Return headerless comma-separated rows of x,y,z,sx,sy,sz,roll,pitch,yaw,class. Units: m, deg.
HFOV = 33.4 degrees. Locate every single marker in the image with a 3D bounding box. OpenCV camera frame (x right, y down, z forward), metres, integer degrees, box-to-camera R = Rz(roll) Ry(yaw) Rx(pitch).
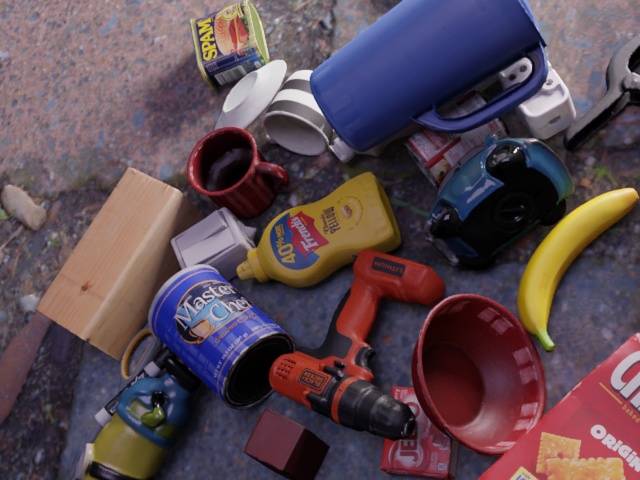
-0.211,0.168,1.234,0.121,0.020,0.020,-45,56,-2,marker

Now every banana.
0.256,0.022,1.104,0.070,0.037,0.197,27,79,23,banana

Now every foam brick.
-0.034,0.218,1.113,0.053,0.078,0.051,21,74,31,foam brick

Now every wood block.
-0.237,0.029,1.294,0.091,0.090,0.206,25,78,31,wood block

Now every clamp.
0.333,-0.158,1.157,0.120,0.039,0.171,6,64,21,clamp

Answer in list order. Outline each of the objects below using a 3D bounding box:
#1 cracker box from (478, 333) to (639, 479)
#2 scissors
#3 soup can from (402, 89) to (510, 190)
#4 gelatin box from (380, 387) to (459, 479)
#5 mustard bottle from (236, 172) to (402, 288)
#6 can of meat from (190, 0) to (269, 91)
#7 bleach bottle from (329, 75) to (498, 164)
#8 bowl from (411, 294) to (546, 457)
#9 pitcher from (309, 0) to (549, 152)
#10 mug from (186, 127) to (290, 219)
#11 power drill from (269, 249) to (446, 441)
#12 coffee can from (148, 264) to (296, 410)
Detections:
0.275,0.216,0.976,0.213,0.072,0.164,-43,56,-1,cracker box
-0.219,0.199,1.245,0.096,0.016,0.201,9,70,28,scissors
0.153,-0.114,1.199,0.102,0.068,0.068,-37,56,3,soup can
0.105,0.197,1.088,0.073,0.030,0.089,1,65,25,gelatin box
-0.008,0.001,1.221,0.192,0.058,0.096,-25,58,12,mustard bottle
-0.118,-0.258,1.403,0.084,0.057,0.102,-19,59,12,can of meat
0.120,-0.174,1.249,0.251,0.068,0.103,-39,58,5,bleach bottle
0.145,0.137,1.051,0.055,0.161,0.162,-32,47,52,bowl
0.117,-0.192,1.154,0.243,0.145,0.149,-33,30,16,pitcher
-0.091,-0.077,1.283,0.117,0.081,0.093,0,66,25,mug
0.055,0.108,1.118,0.185,0.057,0.187,18,66,38,power drill
-0.110,0.107,1.188,0.140,0.102,0.103,38,85,33,coffee can
